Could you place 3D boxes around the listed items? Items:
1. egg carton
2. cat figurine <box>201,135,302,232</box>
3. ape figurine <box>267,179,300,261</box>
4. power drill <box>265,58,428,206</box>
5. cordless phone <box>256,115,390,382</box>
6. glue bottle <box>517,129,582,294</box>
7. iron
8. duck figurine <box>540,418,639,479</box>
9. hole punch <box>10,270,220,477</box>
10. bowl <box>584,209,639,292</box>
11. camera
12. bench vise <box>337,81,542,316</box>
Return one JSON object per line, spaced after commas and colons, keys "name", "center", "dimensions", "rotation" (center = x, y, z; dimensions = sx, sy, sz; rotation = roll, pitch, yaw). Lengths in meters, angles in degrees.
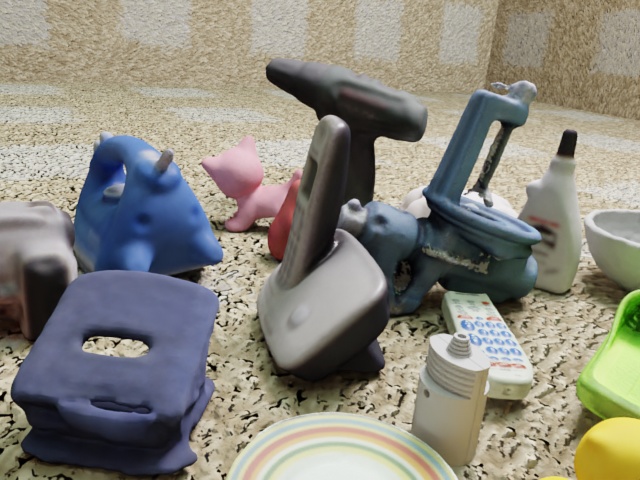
{"name": "egg carton", "center": [0.174, -0.022, 0.719], "dimensions": [0.150, 0.069, 0.107], "rotation": [6, 20, 3]}
{"name": "cat figurine", "center": [-0.082, -0.071, 0.725], "dimensions": [0.127, 0.118, 0.067], "rotation": [7, 20, 6]}
{"name": "ape figurine", "center": [-0.020, -0.022, 0.644], "dimensions": [0.076, 0.092, 0.078], "rotation": [7, 20, 5]}
{"name": "power drill", "center": [0.026, -0.133, 0.786], "dimensions": [0.229, 0.208, 0.076], "rotation": [10, 21, 15]}
{"name": "cordless phone", "center": [0.004, 0.002, 0.451], "dimensions": [0.094, 0.185, 0.147], "rotation": [-2, 21, -18]}
{"name": "glue bottle", "center": [0.249, -0.033, 0.615], "dimensions": [0.077, 0.173, 0.037], "rotation": [19, 25, 33]}
{"name": "iron", "center": [-0.205, -0.049, 0.604], "dimensions": [0.119, 0.141, 0.257], "rotation": [-12, 26, -38]}
{"name": "duck figurine", "center": [0.140, 0.128, 0.282], "dimensions": [0.104, 0.086, 0.077], "rotation": [2, 20, -8]}
{"name": "hole punch", "center": [-0.119, 0.077, 0.354], "dimensions": [0.108, 0.091, 0.101], "rotation": [6, 20, 4]}
{"name": "bowl", "center": [0.375, 0.023, 0.635], "dimensions": [0.167, 0.075, 0.167], "rotation": [4, 20, -1]}
{"name": "camera", "center": [-0.277, 0.016, 0.470], "dimensions": [0.137, 0.101, 0.142], "rotation": [-7, 23, -29]}
{"name": "bench vise", "center": [0.125, -0.037, 0.532], "dimensions": [0.208, 0.220, 0.121], "rotation": [-7, 23, -30]}
